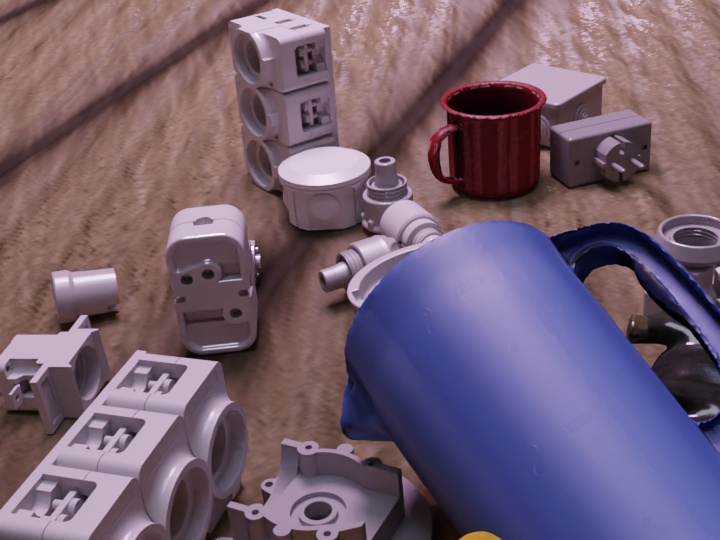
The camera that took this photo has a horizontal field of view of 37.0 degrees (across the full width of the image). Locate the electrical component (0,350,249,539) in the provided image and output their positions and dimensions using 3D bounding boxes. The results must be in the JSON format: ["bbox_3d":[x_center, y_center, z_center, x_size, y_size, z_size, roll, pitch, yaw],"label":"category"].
[{"bbox_3d":[-0.117,0.122,0.568,0.062,0.089,0.150,5,31,18],"label":"electrical component"}]

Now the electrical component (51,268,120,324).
[{"bbox_3d":[-0.210,0.018,0.822,0.046,0.040,0.040,-9,29,-17],"label":"electrical component"}]

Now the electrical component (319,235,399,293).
[{"bbox_3d":[0.000,0.000,0.814,0.062,0.043,0.043,-18,31,-19],"label":"electrical component"}]

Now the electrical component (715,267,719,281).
[{"bbox_3d":[0.262,0.032,0.651,0.056,0.089,0.050,-26,27,11],"label":"electrical component"}]

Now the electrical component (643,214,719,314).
[{"bbox_3d":[0.238,-0.003,0.766,0.078,0.057,0.058,-22,33,-27],"label":"electrical component"}]

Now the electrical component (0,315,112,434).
[{"bbox_3d":[-0.210,0.069,0.728,0.064,0.042,0.081,0,29,13],"label":"electrical component"}]

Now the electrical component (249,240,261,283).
[{"bbox_3d":[-0.111,-0.005,0.847,0.065,0.044,0.044,-1,29,-3],"label":"electrical component"}]

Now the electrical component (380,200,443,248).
[{"bbox_3d":[0.047,-0.026,0.856,0.040,0.040,0.078,-17,31,-19],"label":"electrical component"}]

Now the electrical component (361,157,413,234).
[{"bbox_3d":[0.023,-0.064,0.905,0.048,0.062,0.048,-4,30,2],"label":"electrical component"}]

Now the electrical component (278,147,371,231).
[{"bbox_3d":[-0.029,-0.072,0.940,0.080,0.051,0.080,-4,29,2],"label":"electrical component"}]

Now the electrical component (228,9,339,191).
[{"bbox_3d":[-0.072,-0.153,0.989,0.062,0.150,0.089,-22,33,-29],"label":"electrical component"}]

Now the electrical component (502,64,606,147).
[{"bbox_3d":[0.184,-0.163,1.068,0.100,0.048,0.100,20,38,38],"label":"electrical component"}]

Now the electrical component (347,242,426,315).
[{"bbox_3d":[0.051,0.029,0.730,0.108,0.060,0.108,-12,24,5],"label":"electrical component"}]

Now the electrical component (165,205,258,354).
[{"bbox_3d":[-0.105,0.004,0.770,0.054,0.095,0.059,-6,29,-1],"label":"electrical component"}]

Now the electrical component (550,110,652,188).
[{"bbox_3d":[0.223,-0.102,0.954,0.083,0.047,0.075,-14,30,-15],"label":"electrical component"}]
